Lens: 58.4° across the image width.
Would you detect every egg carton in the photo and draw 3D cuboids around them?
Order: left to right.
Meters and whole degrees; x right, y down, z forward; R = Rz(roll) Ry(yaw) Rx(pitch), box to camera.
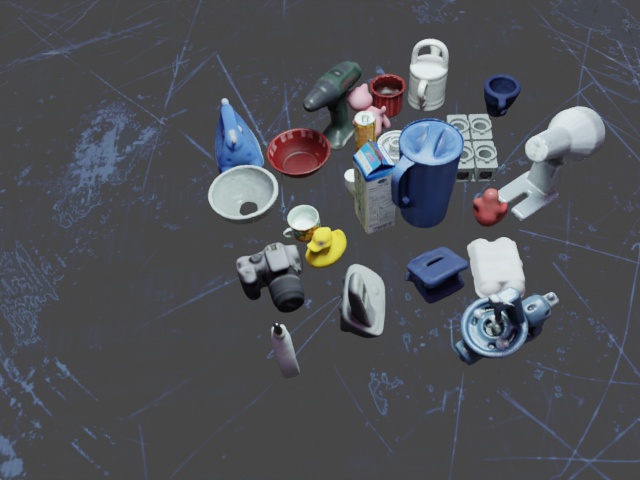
[{"bbox_3d":[0.373,0.063,1.212,0.107,0.069,0.150,-4,54,2],"label":"egg carton"}]

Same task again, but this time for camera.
[{"bbox_3d":[-0.097,0.084,1.216,0.143,0.101,0.136,-17,55,-7],"label":"camera"}]

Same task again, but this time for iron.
[{"bbox_3d":[-0.225,-0.279,1.463,0.118,0.141,0.258,-15,55,-6],"label":"iron"}]

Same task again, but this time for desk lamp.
[{"bbox_3d":[0.514,-0.176,1.283,0.203,0.214,0.117,-32,58,-17],"label":"desk lamp"}]

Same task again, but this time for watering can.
[{"bbox_3d":[0.286,-0.450,1.512,0.101,0.194,0.173,-4,54,2],"label":"watering can"}]

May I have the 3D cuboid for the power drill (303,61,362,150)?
[{"bbox_3d":[0.034,-0.333,1.439,0.075,0.209,0.230,22,59,19],"label":"power drill"}]

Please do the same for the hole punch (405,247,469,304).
[{"bbox_3d":[0.243,0.063,1.209,0.109,0.091,0.101,-26,56,-13],"label":"hole punch"}]

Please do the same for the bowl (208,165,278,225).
[{"bbox_3d":[-0.178,-0.095,1.368,0.167,0.075,0.167,-2,54,3],"label":"bowl"}]

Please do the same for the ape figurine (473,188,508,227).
[{"bbox_3d":[0.386,-0.080,1.300,0.077,0.092,0.076,26,60,21],"label":"ape figurine"}]

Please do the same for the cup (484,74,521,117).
[{"bbox_3d":[0.468,-0.359,1.493,0.091,0.095,0.118,5,55,9],"label":"cup"}]

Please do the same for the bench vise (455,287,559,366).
[{"bbox_3d":[0.351,0.131,1.072,0.208,0.220,0.121,-39,60,-21],"label":"bench vise"}]

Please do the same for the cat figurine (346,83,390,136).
[{"bbox_3d":[0.122,-0.351,1.501,0.127,0.118,0.067,33,63,25],"label":"cat figurine"}]

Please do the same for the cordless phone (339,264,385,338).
[{"bbox_3d":[0.084,0.098,1.139,0.094,0.185,0.147,0,54,5],"label":"cordless phone"}]

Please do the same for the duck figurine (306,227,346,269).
[{"bbox_3d":[0.012,0.005,1.274,0.105,0.086,0.077,-37,59,-20],"label":"duck figurine"}]

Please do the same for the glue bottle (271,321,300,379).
[{"bbox_3d":[-0.072,0.198,1.087,0.037,0.173,0.078,-17,55,-7],"label":"glue bottle"}]
